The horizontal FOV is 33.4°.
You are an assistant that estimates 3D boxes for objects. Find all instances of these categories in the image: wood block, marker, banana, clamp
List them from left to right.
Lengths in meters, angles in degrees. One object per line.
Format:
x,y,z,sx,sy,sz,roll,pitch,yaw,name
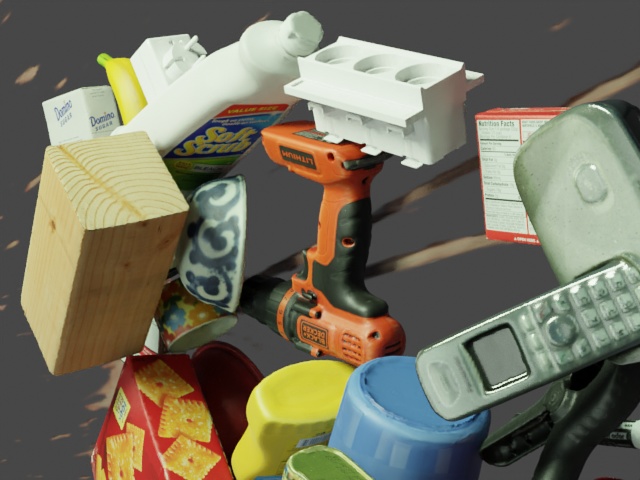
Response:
-0.189,0.016,0.909,0.091,0.090,0.206,59,145,27,wood block
-0.174,-0.096,1.048,0.070,0.037,0.198,167,89,-70,banana
0.159,0.110,0.689,0.171,0.039,0.120,-57,19,7,clamp
0.177,0.129,0.722,0.121,0.020,0.020,-7,97,50,marker

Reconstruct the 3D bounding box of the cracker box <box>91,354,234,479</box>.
-0.141,0.234,0.956,0.164,0.072,0.214,-66,35,35,cracker box

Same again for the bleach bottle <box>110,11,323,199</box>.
-0.083,-0.112,0.879,0.251,0.102,0.068,-35,57,50,bleach bottle

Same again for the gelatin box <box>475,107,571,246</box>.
0.141,-0.042,0.698,0.073,0.030,0.089,7,108,50,gelatin box

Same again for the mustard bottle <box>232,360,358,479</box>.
-0.025,0.177,0.911,0.058,0.096,0.192,63,152,31,mustard bottle

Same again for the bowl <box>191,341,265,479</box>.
-0.105,0.183,1.044,0.162,0.055,0.162,20,118,45,bowl

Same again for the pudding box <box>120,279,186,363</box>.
-0.177,0.087,1.109,0.090,0.039,0.113,32,123,41,pudding box

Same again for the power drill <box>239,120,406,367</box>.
-0.006,0.001,0.867,0.185,0.057,0.188,17,117,44,power drill

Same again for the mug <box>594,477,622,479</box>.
0.175,0.214,0.711,0.117,0.093,0.082,40,149,-17,mug

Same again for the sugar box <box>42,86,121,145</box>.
-0.237,-0.068,1.122,0.094,0.048,0.176,-5,95,50,sugar box

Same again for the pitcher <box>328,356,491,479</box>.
0.054,0.221,0.810,0.149,0.144,0.243,26,119,29,pitcher

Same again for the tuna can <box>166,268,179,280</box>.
-0.148,0.006,1.010,0.034,0.085,0.086,56,137,18,tuna can

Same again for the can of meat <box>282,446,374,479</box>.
0.009,0.204,0.732,0.102,0.057,0.084,35,118,38,can of meat
